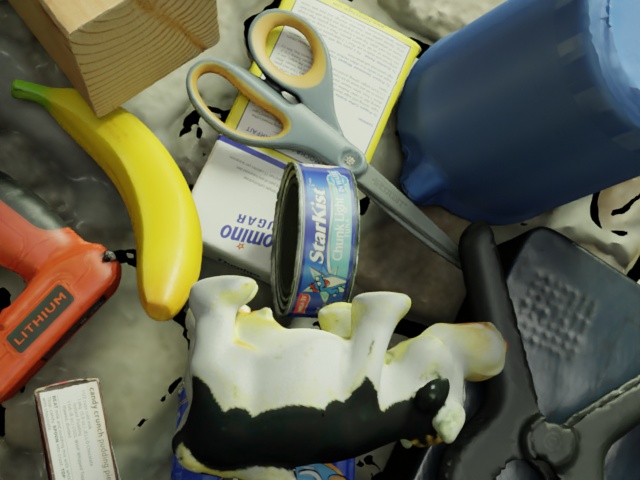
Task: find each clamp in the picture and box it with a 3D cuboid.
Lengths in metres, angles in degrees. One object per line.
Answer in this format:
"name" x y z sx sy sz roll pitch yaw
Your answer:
"clamp" 0.113 0.101 0.583 0.164 0.036 0.210 31 76 -1

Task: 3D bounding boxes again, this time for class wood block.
"wood block" -0.154 -0.187 0.610 0.090 0.091 0.206 -35 73 -14

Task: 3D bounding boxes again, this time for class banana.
"banana" -0.109 -0.029 0.608 0.069 0.037 0.198 -17 51 -31

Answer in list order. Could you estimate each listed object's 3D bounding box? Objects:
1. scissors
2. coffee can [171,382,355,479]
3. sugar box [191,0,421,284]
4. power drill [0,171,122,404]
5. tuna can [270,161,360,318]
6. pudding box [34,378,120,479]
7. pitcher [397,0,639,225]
"scissors" 0.019 -0.066 0.634 0.201 0.016 0.096 26 78 -3
"coffee can" -0.032 0.152 0.572 0.102 0.103 0.140 8 65 -10
"sugar box" -0.014 -0.061 0.662 0.093 0.048 0.176 26 79 -5
"power drill" -0.221 0.002 0.602 0.187 0.057 0.184 45 81 -1
"tuna can" -0.004 0.001 0.586 0.033 0.086 0.086 4 78 -11
"pudding box" -0.127 0.133 0.578 0.039 0.090 0.113 -13 83 -14
"pitcher" 0.148 -0.092 0.597 0.145 0.243 0.149 11 83 -13
